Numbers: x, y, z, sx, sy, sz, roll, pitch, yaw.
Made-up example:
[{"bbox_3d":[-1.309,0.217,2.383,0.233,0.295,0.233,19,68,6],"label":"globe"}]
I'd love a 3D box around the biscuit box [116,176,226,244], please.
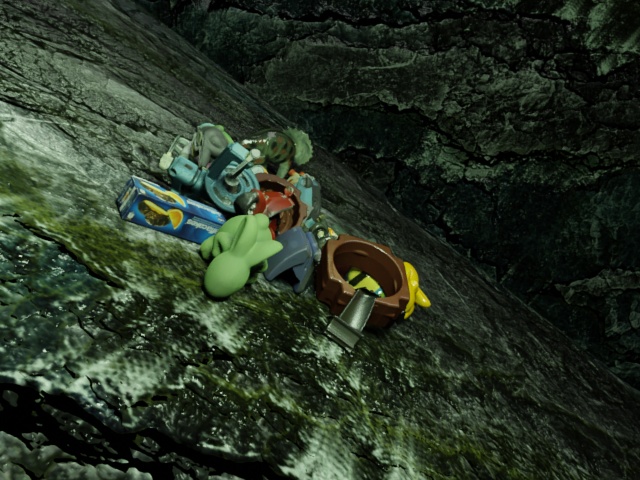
[{"bbox_3d":[-0.268,-0.047,0.998,0.202,0.063,0.059,21,23,-44],"label":"biscuit box"}]

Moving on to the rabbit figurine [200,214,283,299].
[{"bbox_3d":[-0.136,0.035,0.936,0.121,0.159,0.170,43,28,-16],"label":"rabbit figurine"}]

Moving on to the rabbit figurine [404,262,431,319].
[{"bbox_3d":[0.230,0.125,1.447,0.162,0.122,0.173,52,29,-9],"label":"rabbit figurine"}]

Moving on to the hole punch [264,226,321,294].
[{"bbox_3d":[-0.063,0.034,1.133,0.092,0.115,0.142,23,19,-20],"label":"hole punch"}]

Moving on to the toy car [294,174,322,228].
[{"bbox_3d":[-0.055,-0.105,1.545,0.103,0.161,0.109,-4,-4,21],"label":"toy car"}]

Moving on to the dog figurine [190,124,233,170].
[{"bbox_3d":[-0.204,-0.167,1.289,0.219,0.191,0.109,9,17,-33],"label":"dog figurine"}]

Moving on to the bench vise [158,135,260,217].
[{"bbox_3d":[-0.201,-0.133,1.071,0.223,0.240,0.129,40,53,-15],"label":"bench vise"}]

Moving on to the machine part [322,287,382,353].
[{"bbox_3d":[0.066,0.151,1.075,0.084,0.139,0.039,35,-28,7],"label":"machine part"}]

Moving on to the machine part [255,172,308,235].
[{"bbox_3d":[-0.117,-0.066,1.232,0.179,0.056,0.179,9,65,-21],"label":"machine part"}]

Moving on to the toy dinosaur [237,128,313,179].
[{"bbox_3d":[-0.155,-0.298,1.739,0.131,0.192,0.404,41,14,21],"label":"toy dinosaur"}]

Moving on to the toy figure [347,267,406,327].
[{"bbox_3d":[0.141,0.131,1.337,0.180,0.089,0.082,44,9,31],"label":"toy figure"}]

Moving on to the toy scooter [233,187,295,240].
[{"bbox_3d":[-0.109,-0.043,1.076,0.135,0.183,0.075,-32,60,-32],"label":"toy scooter"}]

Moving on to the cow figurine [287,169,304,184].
[{"bbox_3d":[-0.063,-0.169,1.778,0.127,0.085,0.195,41,11,10],"label":"cow figurine"}]

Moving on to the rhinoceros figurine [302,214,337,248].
[{"bbox_3d":[-0.003,-0.004,1.394,0.190,0.073,0.112,-161,-132,-81],"label":"rhinoceros figurine"}]

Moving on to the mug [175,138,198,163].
[{"bbox_3d":[-0.319,-0.215,1.342,0.109,0.081,0.107,41,24,-7],"label":"mug"}]

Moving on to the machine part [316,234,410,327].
[{"bbox_3d":[0.094,0.091,1.223,0.201,0.087,0.201,15,40,-14],"label":"machine part"}]

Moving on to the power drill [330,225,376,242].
[{"bbox_3d":[0.129,0.049,1.591,0.232,0.086,0.207,43,23,28],"label":"power drill"}]
